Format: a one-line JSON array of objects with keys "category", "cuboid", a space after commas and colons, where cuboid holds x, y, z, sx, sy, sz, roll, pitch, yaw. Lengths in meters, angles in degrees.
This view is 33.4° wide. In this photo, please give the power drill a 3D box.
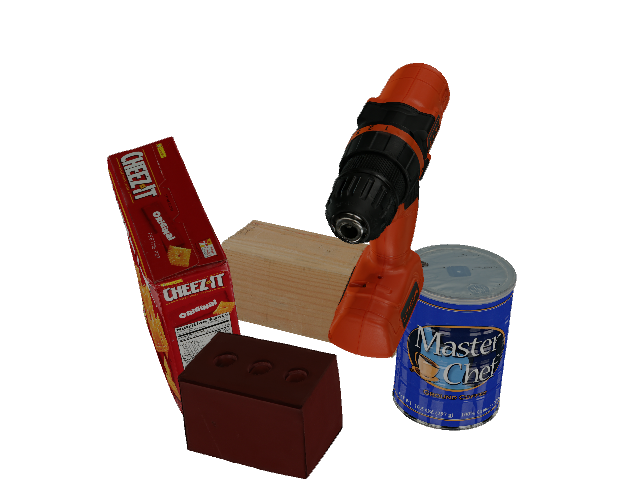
[{"category": "power drill", "cuboid": [0.043, -0.008, 0.749, 0.057, 0.188, 0.184, 16, 42, 13]}]

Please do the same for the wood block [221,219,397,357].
[{"category": "wood block", "cuboid": [-0.001, 0.051, 1.180, 0.206, 0.091, 0.090, 13, 24, 19]}]

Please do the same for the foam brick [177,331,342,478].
[{"category": "foam brick", "cuboid": [-0.033, 0.092, 0.602, 0.078, 0.051, 0.053, 9, 29, 21]}]

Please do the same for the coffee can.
[{"category": "coffee can", "cuboid": [0.122, 0.088, 0.986, 0.103, 0.140, 0.103, 1, 27, -1]}]

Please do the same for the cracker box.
[{"category": "cracker box", "cuboid": [-0.129, 0.041, 0.974, 0.072, 0.164, 0.214, -18, -40, -12]}]
